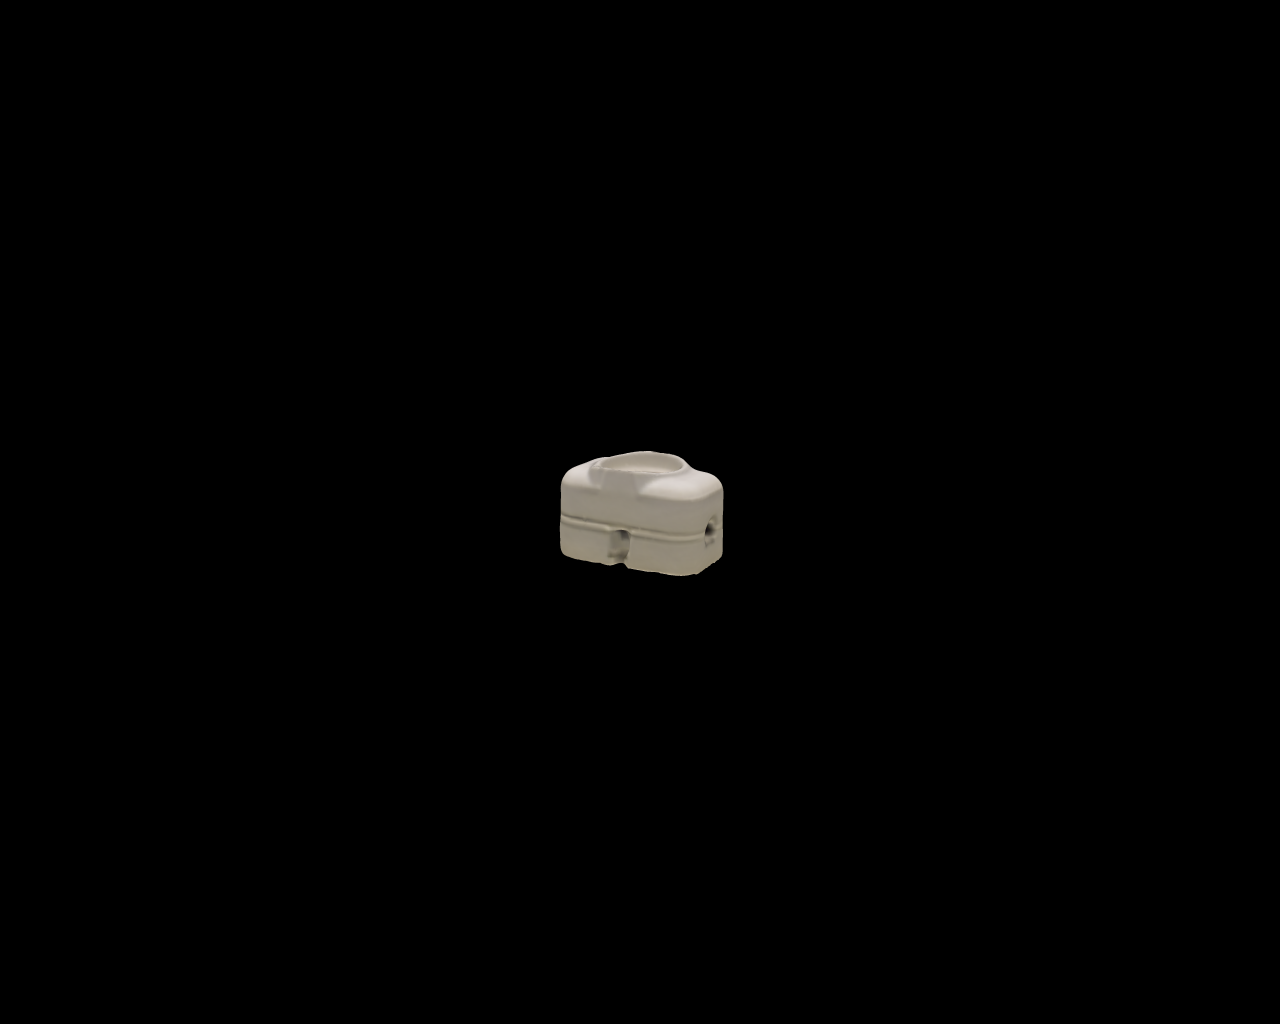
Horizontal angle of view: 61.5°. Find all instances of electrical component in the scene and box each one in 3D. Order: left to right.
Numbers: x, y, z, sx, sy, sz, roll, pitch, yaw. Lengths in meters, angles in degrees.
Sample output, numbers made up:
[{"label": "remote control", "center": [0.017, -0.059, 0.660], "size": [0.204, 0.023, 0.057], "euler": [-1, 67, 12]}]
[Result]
[{"label": "electrical component", "center": [0.001, -0.003, 0.650], "size": [0.095, 0.059, 0.054], "euler": [9, 19, 29]}]
